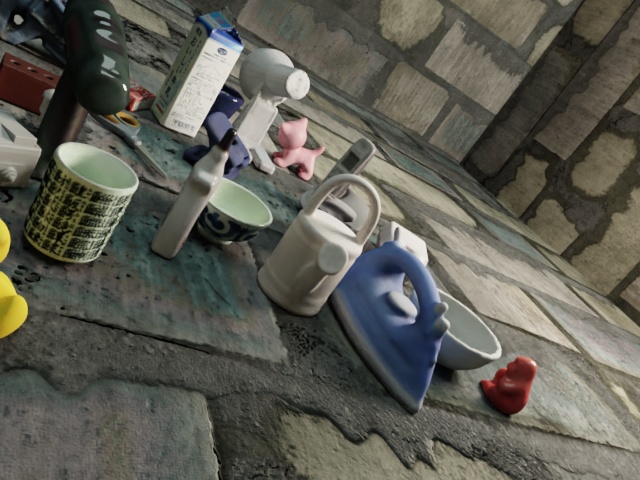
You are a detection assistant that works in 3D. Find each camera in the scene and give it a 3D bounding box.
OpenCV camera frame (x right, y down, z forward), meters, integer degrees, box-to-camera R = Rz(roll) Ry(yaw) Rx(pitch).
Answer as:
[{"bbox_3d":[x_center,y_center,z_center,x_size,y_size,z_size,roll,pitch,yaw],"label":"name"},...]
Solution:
[{"bbox_3d":[0.025,-0.005,0.946,0.137,0.100,0.143,35,19,0],"label":"camera"}]

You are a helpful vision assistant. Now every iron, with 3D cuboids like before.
[{"bbox_3d":[0.116,0.096,0.799,0.119,0.141,0.257,21,23,-33],"label":"iron"}]

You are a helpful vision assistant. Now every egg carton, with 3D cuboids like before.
[{"bbox_3d":[0.160,0.024,1.147,0.107,0.069,0.150,33,19,-6],"label":"egg carton"}]

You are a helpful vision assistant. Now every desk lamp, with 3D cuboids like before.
[{"bbox_3d":[-0.111,-0.281,1.198,0.118,0.213,0.202,20,24,-36],"label":"desk lamp"}]

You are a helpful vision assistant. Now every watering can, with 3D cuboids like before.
[{"bbox_3d":[0.009,0.004,0.760,0.101,0.194,0.172,22,23,-32],"label":"watering can"}]

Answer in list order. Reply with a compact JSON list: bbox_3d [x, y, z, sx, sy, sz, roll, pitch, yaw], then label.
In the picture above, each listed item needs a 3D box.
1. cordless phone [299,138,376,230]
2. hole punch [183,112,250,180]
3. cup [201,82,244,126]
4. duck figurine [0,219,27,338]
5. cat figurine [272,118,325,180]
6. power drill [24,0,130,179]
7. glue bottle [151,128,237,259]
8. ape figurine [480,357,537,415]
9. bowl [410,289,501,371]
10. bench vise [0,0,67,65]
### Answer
[{"bbox_3d":[0.058,-0.092,1.077,0.094,0.185,0.147,10,31,-50],"label":"cordless phone"},{"bbox_3d":[-0.170,-0.166,1.018,0.101,0.091,0.109,33,19,-5],"label":"hole punch"},{"bbox_3d":[-0.221,-0.273,1.179,0.091,0.095,0.118,36,19,2],"label":"cup"},{"bbox_3d":[-0.265,0.020,0.438,0.104,0.086,0.077,36,19,2],"label":"duck figurine"},{"bbox_3d":[-0.050,-0.215,1.288,0.128,0.117,0.067,26,21,-24],"label":"cat figurine"},{"bbox_3d":[-0.295,-0.185,0.680,0.076,0.208,0.229,16,27,-43],"label":"power drill"},{"bbox_3d":[-0.146,-0.061,0.689,0.037,0.173,0.078,29,20,-15],"label":"glue bottle"},{"bbox_3d":[0.299,0.218,0.888,0.078,0.092,0.076,8,33,-52],"label":"ape figurine"},{"bbox_3d":[0.197,0.151,0.906,0.168,0.074,0.167,31,20,-12],"label":"bowl"},{"bbox_3d":[-0.433,-0.408,0.957,0.208,0.219,0.121,16,27,-43],"label":"bench vise"}]
